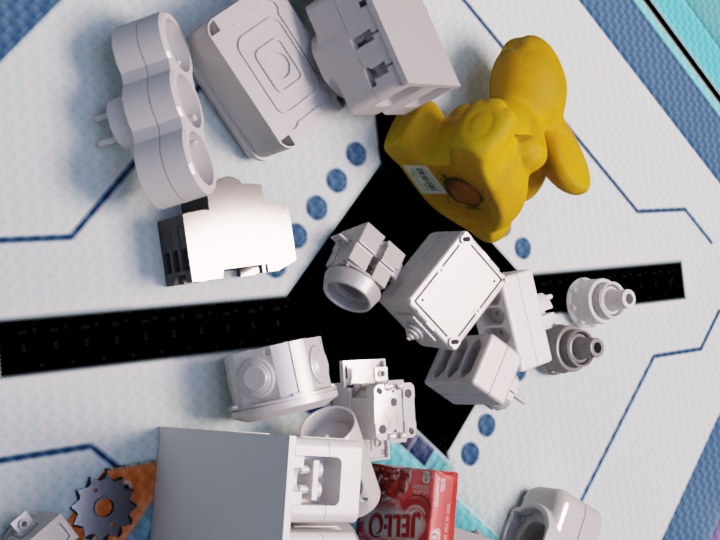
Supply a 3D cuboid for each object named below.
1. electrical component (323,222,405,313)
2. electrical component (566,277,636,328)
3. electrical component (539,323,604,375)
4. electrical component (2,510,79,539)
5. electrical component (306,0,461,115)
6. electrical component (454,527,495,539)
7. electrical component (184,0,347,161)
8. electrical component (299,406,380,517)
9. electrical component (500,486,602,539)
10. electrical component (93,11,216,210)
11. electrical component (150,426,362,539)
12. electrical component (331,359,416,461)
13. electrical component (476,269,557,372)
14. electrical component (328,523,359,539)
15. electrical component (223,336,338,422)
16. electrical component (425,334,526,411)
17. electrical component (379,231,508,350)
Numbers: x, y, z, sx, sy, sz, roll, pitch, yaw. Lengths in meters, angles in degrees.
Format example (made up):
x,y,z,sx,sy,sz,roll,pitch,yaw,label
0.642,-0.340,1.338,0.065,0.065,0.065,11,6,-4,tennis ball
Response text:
x,y,z,sx,sy,sz,roll,pitch,yaw,label
0.000,0.000,0.861,0.066,0.048,0.055,41,57,-24,electrical component
0.227,0.029,1.000,0.048,0.062,0.048,4,82,-34,electrical component
0.192,0.071,0.972,0.048,0.062,0.048,4,83,-34,electrical component
-0.204,0.184,0.695,0.048,0.055,0.066,-41,107,-30,electrical component
-0.003,-0.214,0.834,0.105,0.060,0.186,-16,82,-63,electrical component
0.074,0.258,0.880,0.100,0.048,0.099,24,72,-30,electrical component
-0.075,-0.149,0.818,0.078,0.057,0.113,-43,108,-30,electrical component
-0.032,0.147,0.808,0.044,0.079,0.077,-77,155,-54,electrical component
0.163,0.241,0.939,0.059,0.054,0.095,34,67,-26,electrical component
-0.154,-0.108,0.759,0.052,0.074,0.138,34,41,-73,electrical component
-0.071,0.160,0.709,0.060,0.186,0.105,9,80,-33,electrical component
0.011,0.110,0.845,0.042,0.064,0.081,0,85,-33,electrical component
0.146,0.041,0.953,0.076,0.047,0.083,-15,93,-34,electrical component
-0.045,0.218,0.776,0.064,0.099,0.099,15,77,-39,electrical component
-0.060,0.081,0.791,0.080,0.080,0.051,-9,85,-34,electrical component
0.108,0.094,0.911,0.077,0.066,0.047,36,66,-26,electrical component
0.063,0.021,0.895,0.061,0.061,0.096,47,70,-21,electrical component
